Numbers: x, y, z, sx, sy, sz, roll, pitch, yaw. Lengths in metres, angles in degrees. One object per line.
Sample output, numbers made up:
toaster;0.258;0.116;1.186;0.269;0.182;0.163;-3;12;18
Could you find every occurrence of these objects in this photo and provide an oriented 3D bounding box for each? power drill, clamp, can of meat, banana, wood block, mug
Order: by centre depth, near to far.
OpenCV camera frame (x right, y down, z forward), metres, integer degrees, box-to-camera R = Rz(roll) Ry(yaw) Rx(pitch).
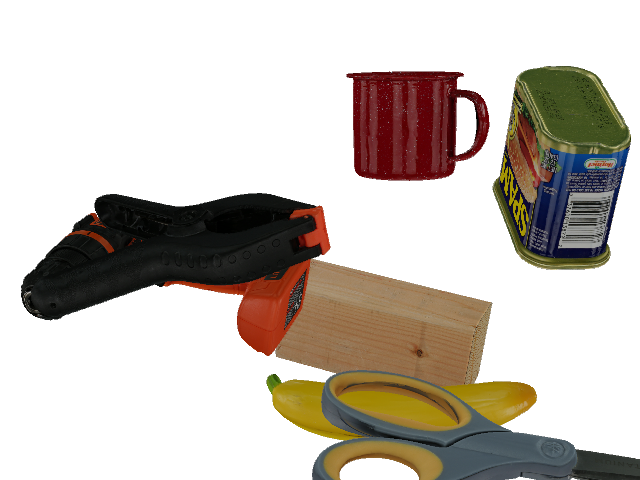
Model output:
clamp;-0.083;0.006;0.628;0.172;0.039;0.120;-3;36;23
can of meat;0.143;-0.046;0.639;0.057;0.084;0.102;0;36;-5
banana;0.048;0.113;0.741;0.198;0.037;0.069;2;29;14
power drill;-0.112;0.029;0.820;0.188;0.057;0.184;16;26;10
mug;0.078;-0.092;0.846;0.117;0.081;0.093;5;12;27
wood block;0.066;0.096;1.137;0.206;0.091;0.090;14;21;17

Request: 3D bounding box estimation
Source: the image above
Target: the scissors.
scissors;0.084;0.102;0.449;0.202;0.016;0.096;16;33;23
